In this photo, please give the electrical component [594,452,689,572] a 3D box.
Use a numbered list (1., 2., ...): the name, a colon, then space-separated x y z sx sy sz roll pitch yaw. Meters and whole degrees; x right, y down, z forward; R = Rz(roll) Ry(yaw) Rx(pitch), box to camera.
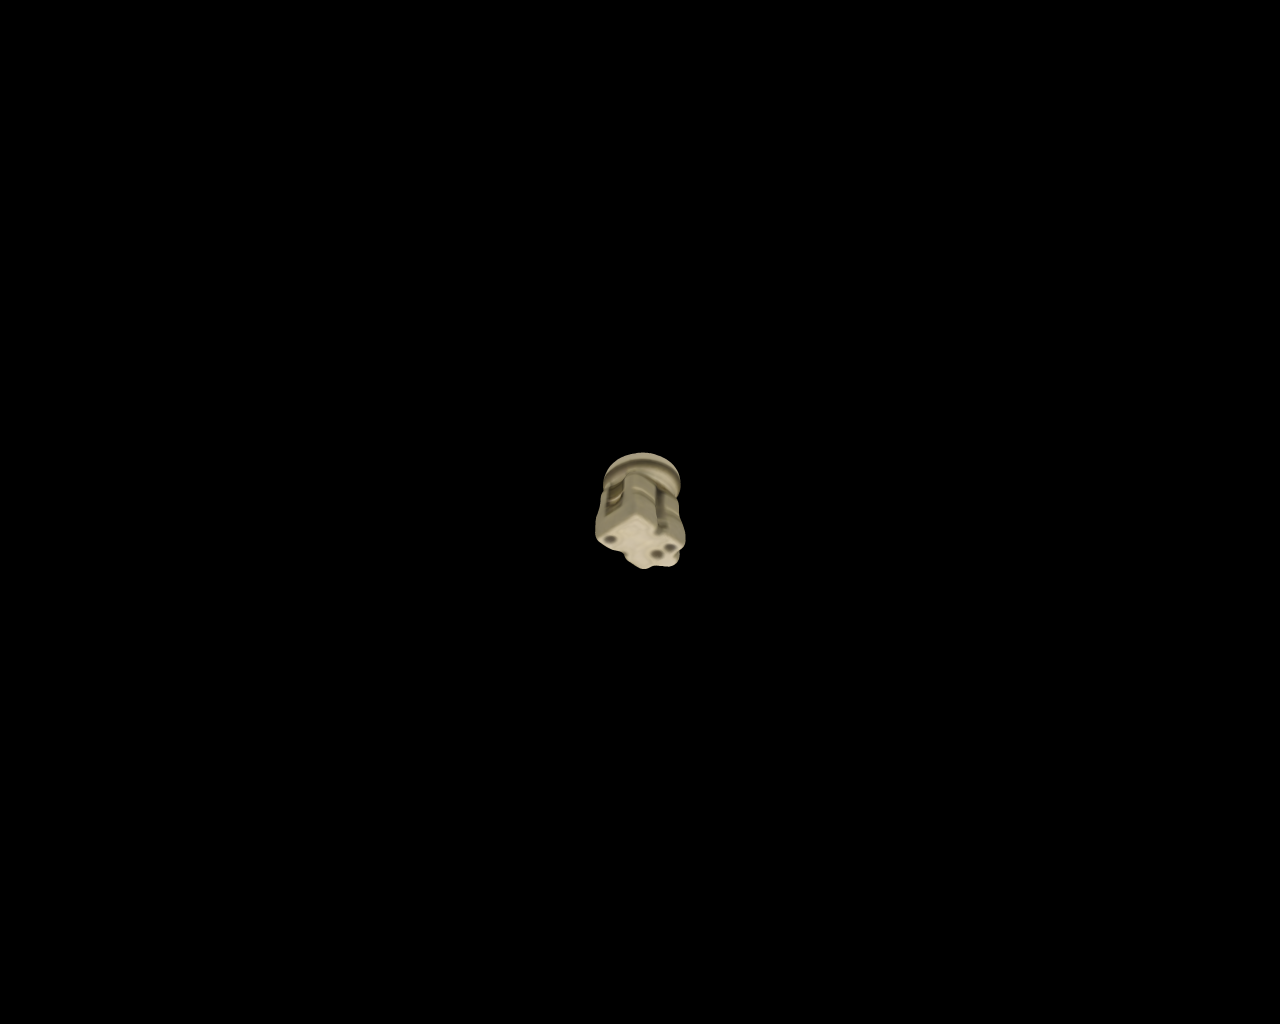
1. electrical component: 0.001 -0.003 0.650 0.048 0.055 0.066 -30 -49 31
